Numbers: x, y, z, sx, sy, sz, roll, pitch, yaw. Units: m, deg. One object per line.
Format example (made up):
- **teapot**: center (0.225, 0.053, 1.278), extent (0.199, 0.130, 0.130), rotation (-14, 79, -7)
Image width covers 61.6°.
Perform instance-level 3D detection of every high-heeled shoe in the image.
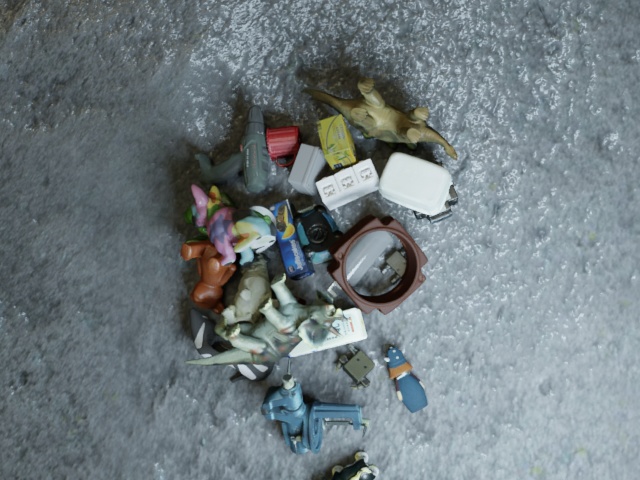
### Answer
- **high-heeled shoe**: center (-0.223, 0.253, 1.345), extent (0.145, 0.086, 0.248), rotation (-34, 91, 25)

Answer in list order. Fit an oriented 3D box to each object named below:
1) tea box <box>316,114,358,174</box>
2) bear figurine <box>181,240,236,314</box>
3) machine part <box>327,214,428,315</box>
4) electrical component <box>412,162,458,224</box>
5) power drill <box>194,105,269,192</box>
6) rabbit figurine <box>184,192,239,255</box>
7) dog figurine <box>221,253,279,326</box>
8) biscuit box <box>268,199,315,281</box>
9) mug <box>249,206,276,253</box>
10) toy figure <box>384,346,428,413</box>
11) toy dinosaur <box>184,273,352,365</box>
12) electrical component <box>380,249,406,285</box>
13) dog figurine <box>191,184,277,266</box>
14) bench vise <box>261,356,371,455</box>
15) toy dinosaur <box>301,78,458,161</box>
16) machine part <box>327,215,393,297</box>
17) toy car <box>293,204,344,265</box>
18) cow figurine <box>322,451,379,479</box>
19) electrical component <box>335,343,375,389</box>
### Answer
- **tea box**: center (0.049, -0.232, 1.351), extent (0.068, 0.169, 0.098), rotation (-15, 77, 9)
- **bear figurine**: center (-0.290, 0.101, 1.358), extent (0.120, 0.132, 0.195), rotation (28, 110, 17)
- **machine part**: center (0.134, 0.057, 1.256), extent (0.201, 0.087, 0.201), rotation (-40, 101, -1)
- **electrical component**: center (0.276, -0.110, 1.332), extent (0.115, 0.058, 0.134), rotation (-22, 74, 10)
- **power drill**: center (-0.231, -0.229, 1.447), extent (0.207, 0.086, 0.232), rotation (-14, 78, 16)
- **rabbit figurine**: center (-0.284, -0.021, 1.415), extent (0.159, 0.121, 0.170), rotation (-29, 87, 10)
- **dog figurine**: center (-0.182, 0.137, 1.360), extent (0.121, 0.191, 0.172), rotation (34, 108, -25)
- **biscuit box**: center (-0.074, 0.001, 1.386), extent (0.059, 0.062, 0.202), rotation (-21, 74, 9)
- **mug**: center (-0.164, -0.014, 1.370), extent (0.081, 0.107, 0.109), rotation (-6, 61, -34)
- **toy figure**: center (0.196, 0.324, 1.257), extent (0.058, 0.064, 0.154), rotation (-45, 62, 40)
- **toy dinosaur**: center (-0.109, 0.219, 1.237), extent (0.405, 0.131, 0.192), rotation (-36, 110, 22)
- **electrical component**: center (0.198, 0.062, 1.331), extent (0.094, 0.021, 0.063), rotation (-44, 73, 0)
- **dog figurine**: center (-0.218, -0.055, 1.276), extent (0.191, 0.108, 0.219), rotation (-39, 74, 30)
- **bench vise**: center (-0.005, 0.397, 1.234), extent (0.241, 0.129, 0.223), rotation (-2, 104, 13)
- **toy dinosaur**: center (0.132, -0.303, 1.332), extent (0.472, 0.198, 0.105), rotation (31, 88, 17)
- **machine part**: center (0.100, 0.037, 1.330), extent (0.079, 0.079, 0.243), rotation (40, 90, 17)
- **toy car**: center (-0.003, -0.004, 1.348), extent (0.109, 0.102, 0.162), rotation (-26, 65, -6)
- **cow figurine**: center (0.049, 0.556, 1.222), extent (0.167, 0.098, 0.068), rotation (-33, 79, 4)
- **electrical component**: center (0.085, 0.310, 1.296), extent (0.102, 0.045, 0.078), rotation (38, 60, 15)
